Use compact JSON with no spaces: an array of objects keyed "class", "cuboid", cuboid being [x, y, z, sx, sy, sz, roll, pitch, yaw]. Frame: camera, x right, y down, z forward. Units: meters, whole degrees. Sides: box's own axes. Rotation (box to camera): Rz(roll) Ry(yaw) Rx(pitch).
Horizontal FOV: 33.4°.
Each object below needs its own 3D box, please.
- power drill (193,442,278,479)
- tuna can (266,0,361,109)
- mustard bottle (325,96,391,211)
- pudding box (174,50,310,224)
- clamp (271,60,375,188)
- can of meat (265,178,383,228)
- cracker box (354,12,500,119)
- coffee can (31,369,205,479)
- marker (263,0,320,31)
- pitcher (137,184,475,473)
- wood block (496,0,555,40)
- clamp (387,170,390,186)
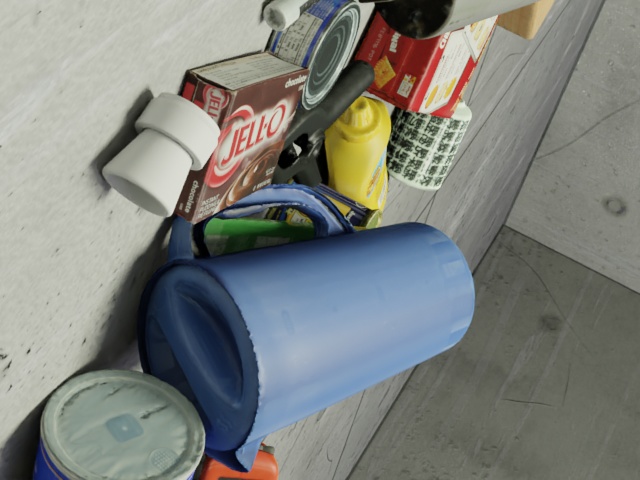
[{"class":"power drill","cuboid":[-0.085,0.176,0.861,0.188,0.057,0.184,-117,-144,-62]},{"class":"tuna can","cuboid":[-0.005,-0.136,0.754,0.086,0.034,0.086,-57,167,-21]},{"class":"mustard bottle","cuboid":[0.035,-0.077,0.986,0.191,0.058,0.096,87,18,-67]},{"class":"pudding box","cuboid":[-0.056,-0.069,0.681,0.113,0.039,0.090,-39,153,-62]},{"class":"clamp","cuboid":[-0.010,-0.089,0.829,0.120,0.039,0.171,-65,168,14]},{"class":"can of meat","cuboid":[-0.006,0.001,0.936,0.102,0.084,0.057,-61,168,-7]},{"class":"cracker box","cuboid":[0.111,-0.204,1.001,0.164,0.072,0.213,-65,167,11]},{"class":"coffee can","cuboid":[-0.141,0.170,0.706,0.102,0.103,0.140,-45,160,-53]},{"class":"marker","cuboid":[0.005,-0.176,0.716,0.121,0.020,0.020,-45,161,-36]},{"class":"pitcher","cuboid":[-0.003,0.048,0.776,0.242,0.145,0.149,-14,137,-42]},{"class":"wood block","cuboid":[0.217,-0.310,1.160,0.090,0.091,0.206,-60,168,-6]},{"class":"clamp","cuboid":[0.026,0.024,1.207,0.210,0.036,0.164,115,-2,-57]}]
